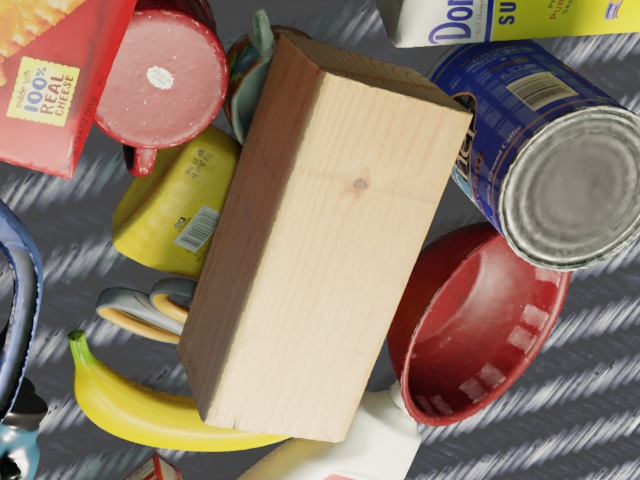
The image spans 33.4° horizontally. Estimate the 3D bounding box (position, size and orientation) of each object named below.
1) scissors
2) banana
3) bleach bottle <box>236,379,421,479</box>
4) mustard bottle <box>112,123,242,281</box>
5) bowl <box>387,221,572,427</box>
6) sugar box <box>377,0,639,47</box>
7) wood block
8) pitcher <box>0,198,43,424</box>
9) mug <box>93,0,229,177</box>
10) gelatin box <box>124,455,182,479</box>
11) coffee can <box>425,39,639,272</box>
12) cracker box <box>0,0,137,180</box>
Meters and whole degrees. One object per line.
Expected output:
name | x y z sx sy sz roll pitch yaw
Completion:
scissors | -0.049 0.067 0.715 0.201 0.016 0.096 21 150 -24
banana | -0.089 0.117 0.741 0.197 0.037 0.070 16 123 -23
bleach bottle | -0.018 0.192 0.792 0.251 0.068 0.102 -46 121 8
mustard bottle | -0.030 0.005 0.687 0.191 0.058 0.096 30 114 -28
bowl | 0.098 0.046 0.731 0.161 0.055 0.162 -26 135 -30
sugar box | 0.129 -0.163 0.632 0.176 0.048 0.093 -9 148 -14
wood block | -0.004 0.001 0.606 0.090 0.090 0.206 12 110 -23
pitcher | -0.241 0.002 0.587 0.149 0.145 0.243 -6 123 -56
mug | -0.099 -0.091 0.602 0.093 0.081 0.117 4 116 -18
gelatin box | -0.127 0.206 0.751 0.073 0.089 0.030 -40 123 7
coffee can | 0.129 -0.059 0.652 0.102 0.140 0.103 -7 119 -13
cracker box | -0.175 -0.131 0.437 0.213 0.072 0.164 16 99 -47
